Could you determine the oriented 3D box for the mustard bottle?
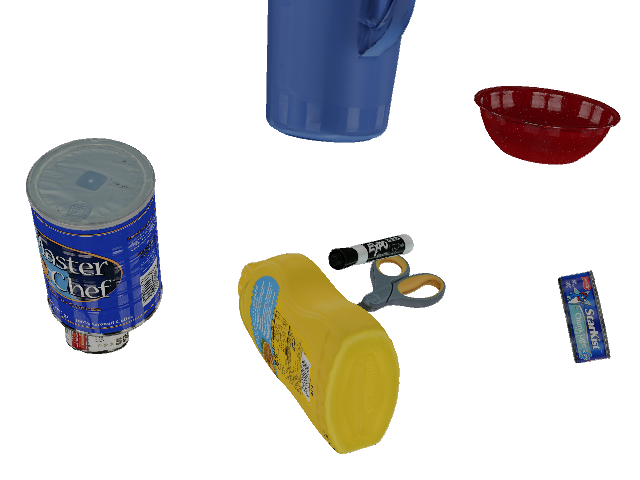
[{"bbox_3d":[-0.013,0.063,0.771,0.058,0.096,0.192,-13,29,-23],"label":"mustard bottle"}]

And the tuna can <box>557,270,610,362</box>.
[{"bbox_3d":[0.252,0.073,1.021,0.034,0.086,0.086,-12,-3,12],"label":"tuna can"}]

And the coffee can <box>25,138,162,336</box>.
[{"bbox_3d":[-0.189,-0.001,0.908,0.102,0.103,0.140,0,-43,-4],"label":"coffee can"}]

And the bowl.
[{"bbox_3d":[0.248,-0.126,1.194,0.162,0.055,0.162,5,24,-2],"label":"bowl"}]

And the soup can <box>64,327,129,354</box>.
[{"bbox_3d":[-0.233,0.059,1.113,0.068,0.102,0.068,4,22,-2],"label":"soup can"}]

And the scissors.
[{"bbox_3d":[0.051,0.055,1.178,0.201,0.016,0.096,-9,41,-35],"label":"scissors"}]

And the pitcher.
[{"bbox_3d":[0.020,-0.208,0.898,0.145,0.243,0.149,8,17,11],"label":"pitcher"}]

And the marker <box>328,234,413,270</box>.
[{"bbox_3d":[0.045,0.010,0.958,0.020,0.020,0.120,0,7,36],"label":"marker"}]
